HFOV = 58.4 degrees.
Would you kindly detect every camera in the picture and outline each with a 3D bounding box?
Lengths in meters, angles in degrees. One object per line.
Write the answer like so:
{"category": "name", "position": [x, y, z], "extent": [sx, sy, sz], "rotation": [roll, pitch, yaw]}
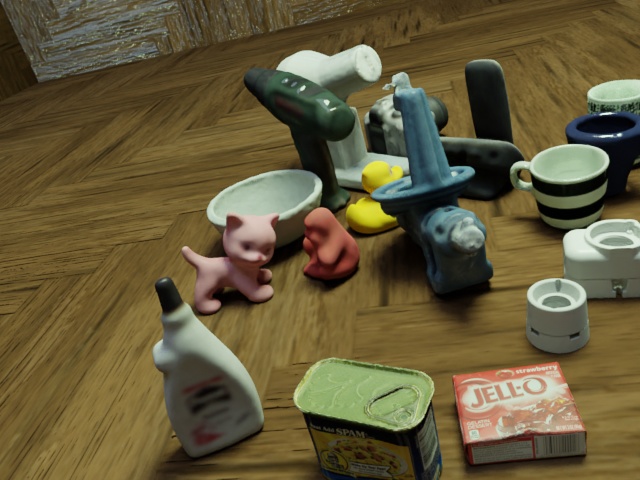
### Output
{"category": "camera", "position": [0.162, -0.205, 0.988], "extent": [0.137, 0.101, 0.142], "rotation": [-27, 31, -21]}

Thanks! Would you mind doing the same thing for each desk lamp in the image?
{"category": "desk lamp", "position": [0.039, -0.201, 0.918], "extent": [0.202, 0.214, 0.118], "rotation": [14, 39, 41]}

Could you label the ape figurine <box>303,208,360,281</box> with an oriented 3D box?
{"category": "ape figurine", "position": [0.006, 0.002, 0.697], "extent": [0.076, 0.092, 0.077], "rotation": [-11, 29, 6]}

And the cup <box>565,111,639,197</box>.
{"category": "cup", "position": [0.369, -0.102, 0.713], "extent": [0.117, 0.095, 0.092], "rotation": [14, 39, 41]}

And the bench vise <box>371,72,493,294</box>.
{"category": "bench vise", "position": [0.132, -0.068, 0.630], "extent": [0.122, 0.220, 0.206], "rotation": [-25, 30, -19]}

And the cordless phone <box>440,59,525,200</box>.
{"category": "cordless phone", "position": [0.203, -0.161, 0.801], "extent": [0.147, 0.185, 0.094], "rotation": [9, 37, 37]}

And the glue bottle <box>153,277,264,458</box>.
{"category": "glue bottle", "position": [-0.104, 0.104, 0.481], "extent": [0.078, 0.173, 0.037], "rotation": [-23, 30, -14]}

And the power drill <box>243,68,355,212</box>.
{"category": "power drill", "position": [-0.028, -0.151, 0.865], "extent": [0.076, 0.209, 0.228], "rotation": [-31, 32, -27]}

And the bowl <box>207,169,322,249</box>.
{"category": "bowl", "position": [-0.071, -0.033, 0.815], "extent": [0.167, 0.075, 0.167], "rotation": [-11, 29, 6]}

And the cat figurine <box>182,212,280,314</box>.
{"category": "cat figurine", "position": [-0.104, 0.016, 0.696], "extent": [0.128, 0.118, 0.067], "rotation": [-14, 29, 1]}

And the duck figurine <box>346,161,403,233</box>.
{"category": "duck figurine", "position": [0.078, -0.065, 0.790], "extent": [0.105, 0.086, 0.077], "rotation": [-28, 31, -23]}
